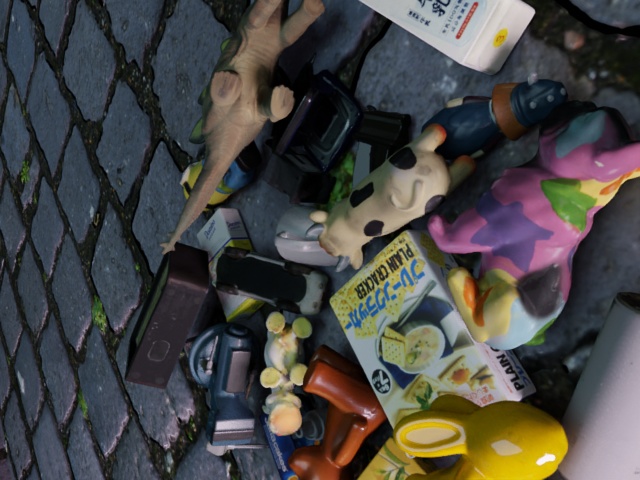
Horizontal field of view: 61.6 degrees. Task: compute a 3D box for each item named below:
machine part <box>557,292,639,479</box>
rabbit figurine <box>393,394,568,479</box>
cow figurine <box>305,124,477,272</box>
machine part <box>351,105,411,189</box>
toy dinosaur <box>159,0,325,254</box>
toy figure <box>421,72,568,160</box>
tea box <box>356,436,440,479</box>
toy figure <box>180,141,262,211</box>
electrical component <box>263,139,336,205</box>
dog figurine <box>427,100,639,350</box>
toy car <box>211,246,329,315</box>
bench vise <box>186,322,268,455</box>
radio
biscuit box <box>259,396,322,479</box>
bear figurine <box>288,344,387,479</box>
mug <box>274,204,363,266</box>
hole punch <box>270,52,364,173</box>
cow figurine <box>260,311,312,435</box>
[{"bbox_3d":[0.267,0.136,0.468,0.079,0.079,0.243,29,112,41],"label":"machine part"},{"bbox_3d":[0.154,0.211,0.496,0.163,0.122,0.173,40,123,35],"label":"rabbit figurine"},{"bbox_3d":[0.066,-0.036,0.601,0.085,0.127,0.195,52,147,-4],"label":"cow figurine"},{"bbox_3d":[0.071,-0.097,0.686,0.084,0.039,0.138,25,109,37],"label":"machine part"},{"bbox_3d":[-0.113,-0.194,0.747,0.471,0.105,0.199,-66,22,-9],"label":"toy dinosaur"},{"bbox_3d":[0.179,-0.128,0.557,0.155,0.064,0.058,-17,43,41],"label":"toy figure"},{"bbox_3d":[0.122,0.321,0.614,0.170,0.068,0.098,37,92,36],"label":"tea box"},{"bbox_3d":[-0.170,-0.106,0.907,0.180,0.082,0.089,-17,82,42],"label":"toy figure"},{"bbox_3d":[-0.042,-0.100,0.777,0.119,0.075,0.047,39,119,33],"label":"electrical component"},{"bbox_3d":[0.219,-0.014,0.490,0.219,0.108,0.191,-31,69,40],"label":"dog figurine"},{"bbox_3d":[-0.081,0.059,0.810,0.202,0.056,0.073,12,87,29],"label":"toy car"},{"bbox_3d":[-0.162,0.225,0.899,0.241,0.129,0.223,-144,51,-62],"label":"bench vise"},{"bbox_3d":[-0.260,0.129,0.910,0.229,0.073,0.131,-64,23,20],"label":"radio"},{"bbox_3d":[-0.020,0.337,0.790,0.063,0.059,0.203,-43,62,39],"label":"biscuit box"},{"bbox_3d":[0.007,0.255,0.694,0.132,0.120,0.195,30,96,4],"label":"bear figurine"},{"bbox_3d":[-0.001,-0.002,0.725,0.107,0.109,0.080,11,98,32],"label":"mug"},{"bbox_3d":[-0.006,-0.168,0.742,0.142,0.092,0.116,-58,24,34],"label":"hole punch"},{"bbox_3d":[-0.053,0.195,0.779,0.098,0.068,0.167,112,163,-67],"label":"cow figurine"}]
